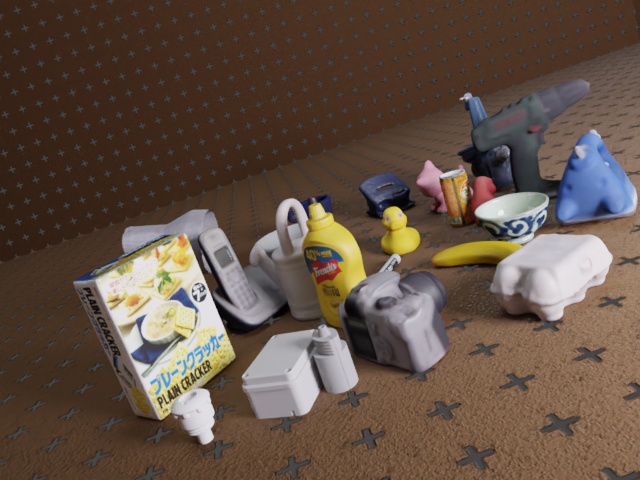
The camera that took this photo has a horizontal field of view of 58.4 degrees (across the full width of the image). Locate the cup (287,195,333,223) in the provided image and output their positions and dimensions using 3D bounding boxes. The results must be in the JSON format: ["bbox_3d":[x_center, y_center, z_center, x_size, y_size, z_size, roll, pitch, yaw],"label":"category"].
[{"bbox_3d":[-0.016,-0.046,1.385,0.118,0.095,0.091,-24,16,-19],"label":"cup"}]

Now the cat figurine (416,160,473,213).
[{"bbox_3d":[0.271,-0.125,1.276,0.128,0.118,0.067,-21,15,-10],"label":"cat figurine"}]

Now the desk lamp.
[{"bbox_3d":[-0.270,0.059,1.084,0.203,0.214,0.118,-16,15,10],"label":"desk lamp"}]

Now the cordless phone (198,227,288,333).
[{"bbox_3d":[-0.130,0.052,0.995,0.093,0.185,0.148,-7,19,37],"label":"cordless phone"}]

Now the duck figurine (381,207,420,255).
[{"bbox_3d":[0.150,-0.025,1.127,0.077,0.086,0.104,-17,15,5],"label":"duck figurine"}]

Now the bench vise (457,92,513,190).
[{"bbox_3d":[0.394,-0.236,1.322,0.122,0.220,0.207,-23,16,-16],"label":"bench vise"}]

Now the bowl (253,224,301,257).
[{"bbox_3d":[-0.055,0.020,1.234,0.167,0.075,0.167,-17,15,5],"label":"bowl"}]

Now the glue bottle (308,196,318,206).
[{"bbox_3d":[0.009,0.004,1.023,0.078,0.173,0.037,-12,16,23],"label":"glue bottle"}]

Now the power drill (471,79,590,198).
[{"bbox_3d":[0.426,-0.187,1.133,0.229,0.208,0.076,-12,16,22],"label":"power drill"}]

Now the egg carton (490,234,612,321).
[{"bbox_3d":[0.298,0.043,0.736,0.151,0.069,0.107,-28,18,-31],"label":"egg carton"}]

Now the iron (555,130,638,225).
[{"bbox_3d":[0.468,-0.122,0.981,0.118,0.141,0.259,-8,18,34],"label":"iron"}]

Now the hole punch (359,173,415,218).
[{"bbox_3d":[0.164,-0.114,1.415,0.109,0.091,0.101,-23,16,-15],"label":"hole punch"}]

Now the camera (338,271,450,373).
[{"bbox_3d":[0.110,0.087,0.746,0.137,0.101,0.142,-28,18,-31],"label":"camera"}]

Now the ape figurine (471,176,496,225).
[{"bbox_3d":[0.321,-0.079,1.101,0.076,0.092,0.077,-21,15,-10],"label":"ape figurine"}]

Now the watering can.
[{"bbox_3d":[-0.036,0.028,0.950,0.172,0.194,0.101,-17,15,6],"label":"watering can"}]
